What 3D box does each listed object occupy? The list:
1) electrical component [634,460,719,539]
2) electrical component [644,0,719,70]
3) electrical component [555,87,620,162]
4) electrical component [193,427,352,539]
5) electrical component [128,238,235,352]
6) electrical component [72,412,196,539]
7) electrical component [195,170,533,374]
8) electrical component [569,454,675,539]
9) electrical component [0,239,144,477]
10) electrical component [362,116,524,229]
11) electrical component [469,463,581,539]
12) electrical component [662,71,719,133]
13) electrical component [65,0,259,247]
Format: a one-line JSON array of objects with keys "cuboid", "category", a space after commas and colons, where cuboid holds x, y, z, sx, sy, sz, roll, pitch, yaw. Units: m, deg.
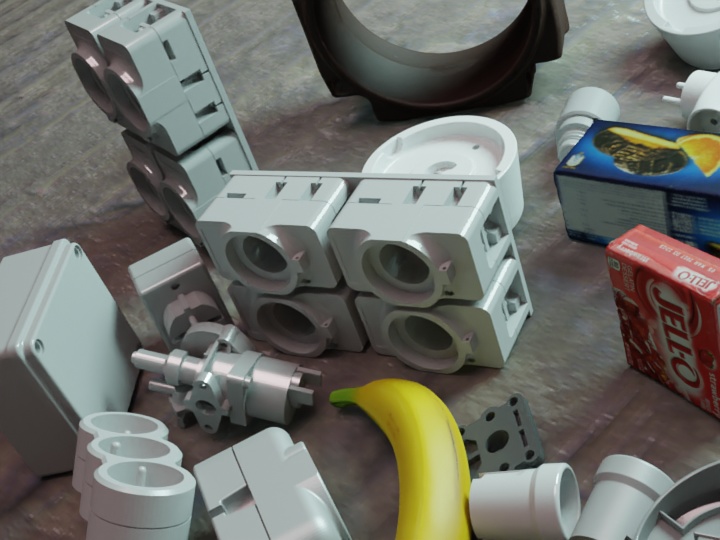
[{"cuboid": [0.166, 0.127, 0.457, 0.099, 0.064, 0.099, -13, 37, 10], "category": "electrical component"}, {"cuboid": [0.279, -0.202, 0.817, 0.108, 0.060, 0.108, -22, 48, 27], "category": "electrical component"}, {"cuboid": [0.159, -0.097, 0.766, 0.040, 0.040, 0.078, 3, 43, 29], "category": "electrical component"}, {"cuboid": [-0.043, 0.131, 0.563, 0.059, 0.053, 0.095, -27, 37, -7], "category": "electrical component"}, {"cuboid": [-0.113, 0.029, 0.717, 0.047, 0.065, 0.076, -27, 37, -9], "category": "electrical component"}, {"cuboid": [-0.129, 0.133, 0.594, 0.052, 0.073, 0.138, 6, 7, -20], "category": "electrical component"}, {"cuboid": [0.000, 0.000, 0.666, 0.186, 0.105, 0.060, 4, 43, 30], "category": "electrical component"}, {"cuboid": [0.125, 0.118, 0.512, 0.040, 0.040, 0.046, 12, 53, 37], "category": "electrical component"}, {"cuboid": [-0.194, 0.056, 0.687, 0.056, 0.108, 0.108, -14, 37, 14], "category": "electrical component"}, {"cuboid": [0.060, -0.051, 0.738, 0.108, 0.060, 0.108, -13, 37, 10], "category": "electrical component"}, {"cuboid": [0.082, 0.117, 0.534, 0.046, 0.040, 0.040, -8, 38, 26], "category": "electrical component"}, {"cuboid": [0.249, -0.117, 0.744, 0.079, 0.043, 0.077, 21, 53, 42], "category": "electrical component"}, {"cuboid": [-0.140, -0.105, 0.799, 0.060, 0.186, 0.105, -37, 39, -21], "category": "electrical component"}]
